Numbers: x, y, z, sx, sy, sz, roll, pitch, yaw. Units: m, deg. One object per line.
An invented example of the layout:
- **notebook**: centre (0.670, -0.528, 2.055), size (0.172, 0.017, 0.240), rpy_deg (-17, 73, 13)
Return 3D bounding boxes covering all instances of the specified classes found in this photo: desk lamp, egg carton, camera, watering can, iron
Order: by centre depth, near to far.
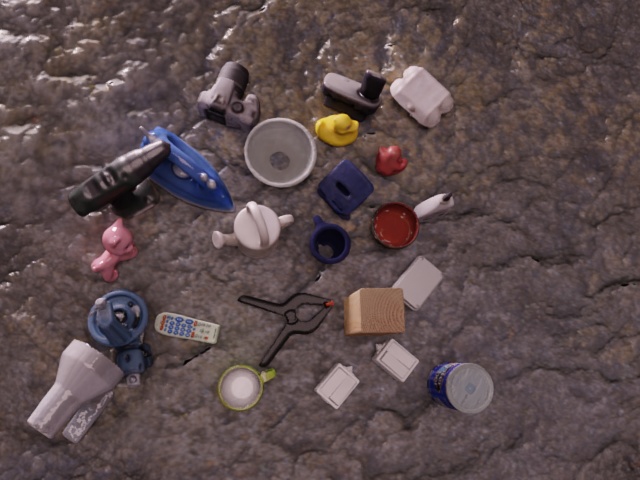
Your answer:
- **desk lamp**: centre (-0.475, 0.303, 1.123), size (0.118, 0.213, 0.203), rpy_deg (33, 77, 1)
- **watering can**: centre (-0.142, -0.020, 1.235), size (0.173, 0.194, 0.101), rpy_deg (-41, 86, -12)
- **iron**: centre (-0.295, -0.157, 1.271), size (0.258, 0.141, 0.119), rpy_deg (35, 77, 1)
- **camera**: centre (-0.200, -0.343, 1.339), size (0.143, 0.100, 0.137), rpy_deg (19, 77, -3)
- **egg carton**: centre (0.250, -0.352, 1.411), size (0.150, 0.069, 0.107), rpy_deg (43, 77, 3)

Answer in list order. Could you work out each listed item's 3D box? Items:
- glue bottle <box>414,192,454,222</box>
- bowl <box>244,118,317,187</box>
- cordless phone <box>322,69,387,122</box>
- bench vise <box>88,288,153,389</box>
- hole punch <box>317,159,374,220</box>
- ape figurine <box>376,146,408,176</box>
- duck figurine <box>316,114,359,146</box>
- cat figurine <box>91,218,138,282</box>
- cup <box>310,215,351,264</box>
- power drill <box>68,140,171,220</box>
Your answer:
- **glue bottle**: centre (0.270, -0.081, 1.307), size (0.078, 0.173, 0.037), rpy_deg (-12, 80, -9)
- **bowl**: centre (-0.092, -0.194, 1.336), size (0.167, 0.074, 0.167), rpy_deg (1, 79, -6)
- **cordless phone**: centre (0.083, -0.365, 1.334), size (0.147, 0.185, 0.094), rpy_deg (19, 77, -2)
- **bench vise**: centre (-0.390, 0.187, 1.152), size (0.121, 0.219, 0.207), rpy_deg (-33, 84, -11)
- **hole punch**: centre (0.059, -0.116, 1.331), size (0.101, 0.091, 0.108), rpy_deg (-43, 86, -12)
- **ape figurine**: centre (0.170, -0.195, 1.359), size (0.076, 0.092, 0.078), rpy_deg (-40, 86, -12)
- **duck figurine**: centre (0.044, -0.271, 1.362), size (0.104, 0.086, 0.077), rpy_deg (7, 78, -5)
- **cat figurine**: centre (-0.445, 0.021, 1.230), size (0.067, 0.117, 0.128), rpy_deg (35, 77, 1)
- **cup**: centre (0.012, 0.005, 1.300), size (0.092, 0.095, 0.118), rpy_deg (-27, 83, -11)
- **power drill**: centre (-0.407, -0.118, 1.216), size (0.230, 0.208, 0.075), rpy_deg (-33, 84, -11)
